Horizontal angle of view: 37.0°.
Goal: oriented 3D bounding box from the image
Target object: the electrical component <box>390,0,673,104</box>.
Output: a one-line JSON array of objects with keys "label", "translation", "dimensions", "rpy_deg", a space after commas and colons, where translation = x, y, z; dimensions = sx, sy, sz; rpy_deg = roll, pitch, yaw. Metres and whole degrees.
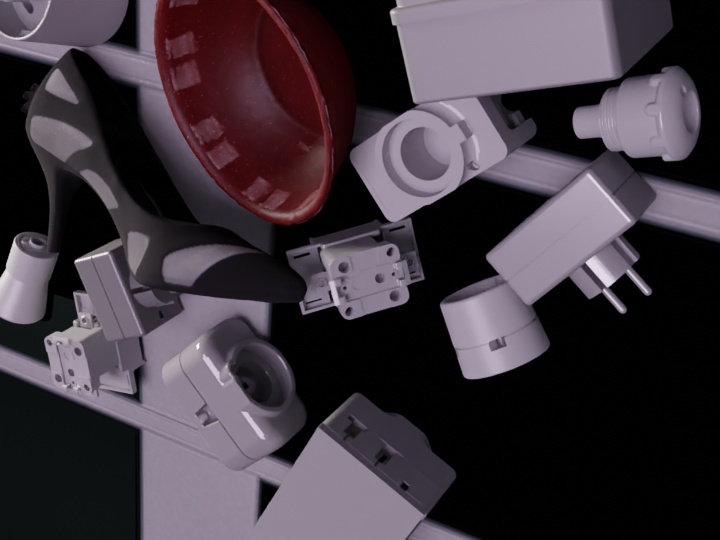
[{"label": "electrical component", "translation": [0.088, -0.127, 0.533], "dimensions": [0.109, 0.109, 0.056], "rpy_deg": [-2, 112, 31]}]

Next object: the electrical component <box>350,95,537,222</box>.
[{"label": "electrical component", "translation": [0.045, -0.071, 0.615], "dimensions": [0.089, 0.056, 0.050], "rpy_deg": [-29, 94, 36]}]

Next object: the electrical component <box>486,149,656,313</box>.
[{"label": "electrical component", "translation": [0.129, -0.010, 0.598], "dimensions": [0.075, 0.047, 0.083], "rpy_deg": [49, 126, 3]}]

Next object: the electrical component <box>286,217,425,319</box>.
[{"label": "electrical component", "translation": [0.000, 0.000, 0.660], "dimensions": [0.081, 0.064, 0.042], "rpy_deg": [-17, 106, -7]}]

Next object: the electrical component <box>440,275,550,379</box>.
[{"label": "electrical component", "translation": [0.079, 0.032, 0.642], "dimensions": [0.055, 0.055, 0.047], "rpy_deg": [-19, 97, 35]}]

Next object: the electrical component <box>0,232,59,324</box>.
[{"label": "electrical component", "translation": [-0.258, 0.004, 0.835], "dimensions": [0.044, 0.044, 0.065], "rpy_deg": [35, 119, 13]}]

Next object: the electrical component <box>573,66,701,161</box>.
[{"label": "electrical component", "translation": [0.143, -0.080, 0.562], "dimensions": [0.062, 0.048, 0.048], "rpy_deg": [0, 111, 38]}]

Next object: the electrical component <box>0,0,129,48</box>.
[{"label": "electrical component", "translation": [-0.210, -0.198, 0.718], "dimensions": [0.099, 0.064, 0.099], "rpy_deg": [11, 107, 38]}]

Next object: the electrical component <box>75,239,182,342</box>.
[{"label": "electrical component", "translation": [-0.152, 0.009, 0.771], "dimensions": [0.077, 0.047, 0.065], "rpy_deg": [-12, 105, 34]}]

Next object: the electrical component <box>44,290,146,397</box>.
[{"label": "electrical component", "translation": [-0.201, 0.060, 0.812], "dimensions": [0.042, 0.064, 0.081], "rpy_deg": [5, 113, 27]}]

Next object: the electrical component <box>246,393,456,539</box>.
[{"label": "electrical component", "translation": [-0.010, 0.169, 0.749], "dimensions": [0.089, 0.062, 0.150], "rpy_deg": [38, 125, 11]}]

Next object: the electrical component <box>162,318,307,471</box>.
[{"label": "electrical component", "translation": [-0.086, 0.086, 0.762], "dimensions": [0.059, 0.054, 0.095], "rpy_deg": [-35, 91, 36]}]
